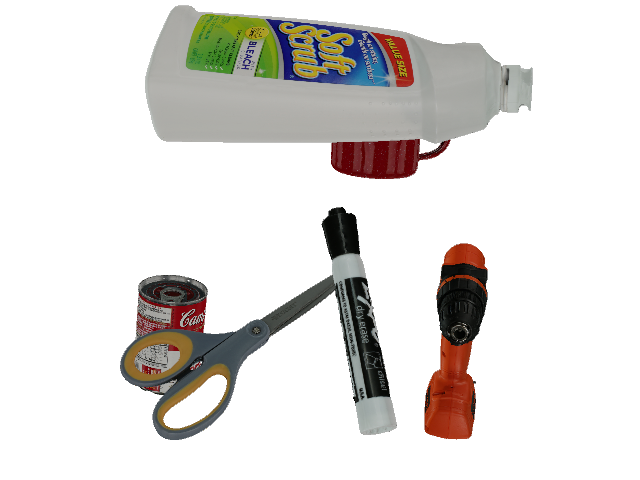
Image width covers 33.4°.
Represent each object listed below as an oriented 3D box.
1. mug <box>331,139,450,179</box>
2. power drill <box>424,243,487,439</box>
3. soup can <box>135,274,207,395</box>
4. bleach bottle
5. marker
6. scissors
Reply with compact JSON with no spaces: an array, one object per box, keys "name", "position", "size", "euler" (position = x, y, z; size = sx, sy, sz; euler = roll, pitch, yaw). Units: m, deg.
[{"name":"mug","position":[0.064,-0.103,0.985],"size":[0.117,0.081,0.093],"euler":[2,16,-4]},{"name":"power drill","position":[0.147,0.116,1.148],"size":[0.057,0.188,0.184],"euler":[8,25,8]},{"name":"soup can","position":[-0.150,0.094,1.059],"size":[0.068,0.102,0.068],"euler":[7,20,-3]},{"name":"bleach bottle","position":[0.015,-0.110,0.722],"size":[0.251,0.102,0.068],"euler":[2,-44,10]},{"name":"marker","position":[0.019,0.039,0.553],"size":[0.020,0.121,0.020],"euler":[-9,-20,-4]},{"name":"scissors","position":[-0.069,0.066,0.807],"size":[0.096,0.016,0.201],"euler":[30,54,16]}]
